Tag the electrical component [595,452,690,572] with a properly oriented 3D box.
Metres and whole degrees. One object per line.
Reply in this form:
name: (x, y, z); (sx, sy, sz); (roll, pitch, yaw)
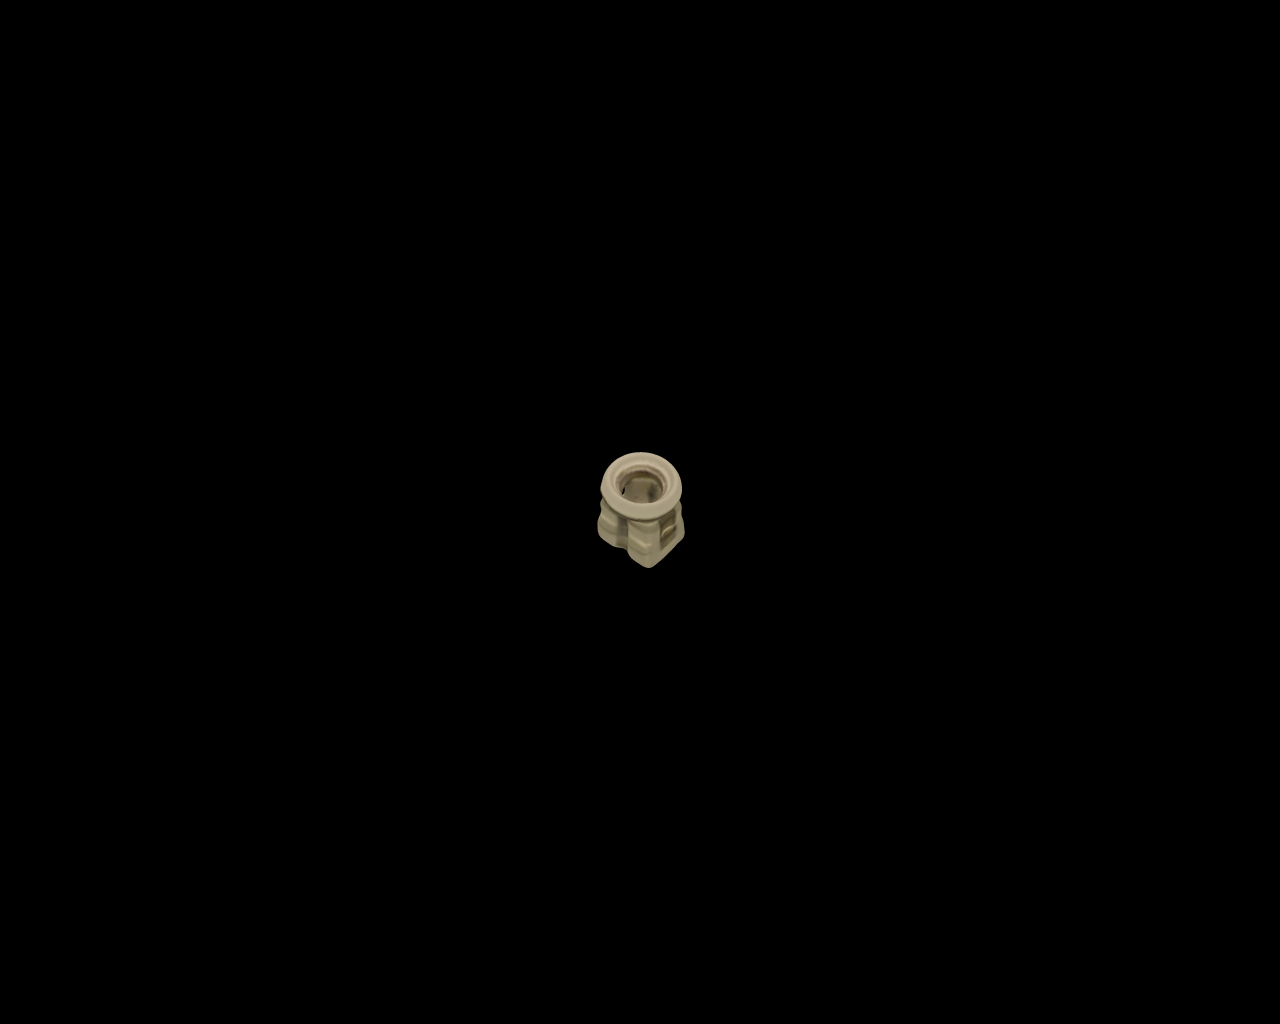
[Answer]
electrical component: (0.001, -0.003, 0.650); (0.066, 0.055, 0.048); (33, 58, 24)
